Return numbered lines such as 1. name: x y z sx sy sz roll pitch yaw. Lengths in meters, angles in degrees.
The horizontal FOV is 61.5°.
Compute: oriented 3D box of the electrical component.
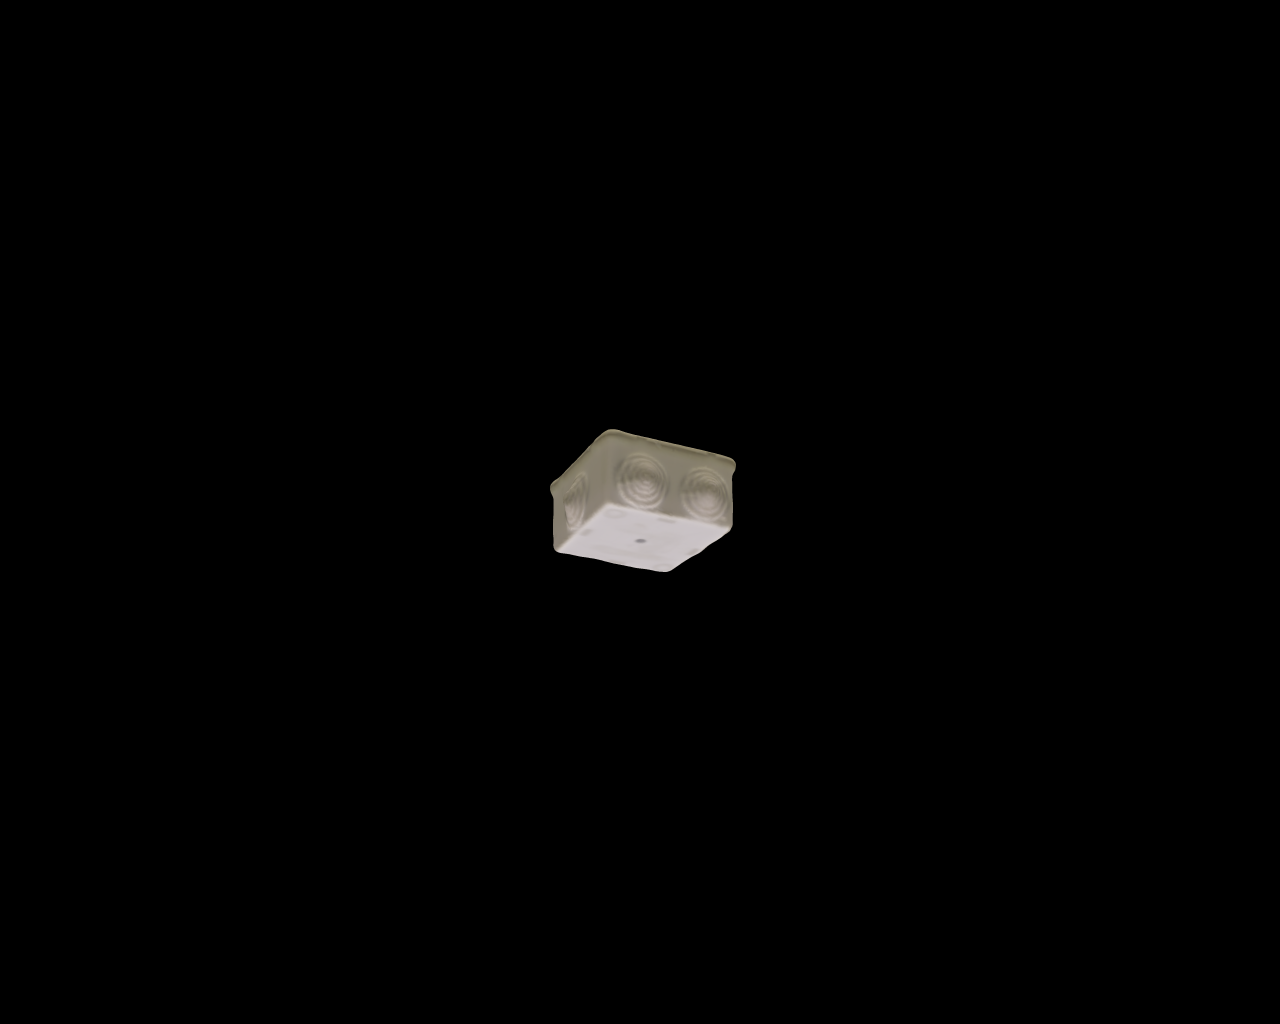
1. electrical component: 0.001 -0.003 0.650 0.100 0.048 0.099 12 -27 -25
